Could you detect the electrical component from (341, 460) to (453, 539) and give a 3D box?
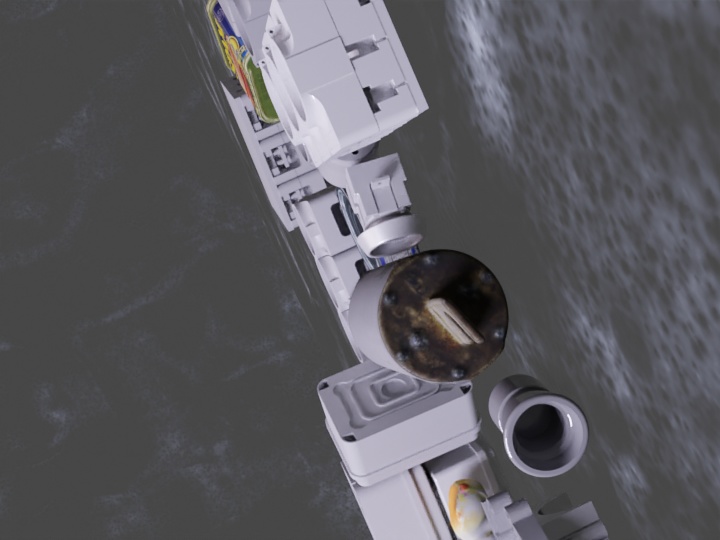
[{"bbox_3d":[0.035,0.205,0.897,0.078,0.057,0.113,-135,22,-73],"label":"electrical component"}]

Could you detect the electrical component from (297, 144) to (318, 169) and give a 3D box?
[{"bbox_3d":[-0.036,-0.126,0.836,0.077,0.044,0.079,94,151,-76],"label":"electrical component"}]

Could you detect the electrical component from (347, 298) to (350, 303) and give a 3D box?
[{"bbox_3d":[0.030,0.034,0.840,0.089,0.056,0.050,177,69,-83],"label":"electrical component"}]

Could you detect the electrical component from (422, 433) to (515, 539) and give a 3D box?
[{"bbox_3d":[0.091,0.191,0.919,0.109,0.056,0.108,-137,24,-74],"label":"electrical component"}]

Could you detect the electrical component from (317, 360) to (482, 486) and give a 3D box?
[{"bbox_3d":[0.032,0.112,0.855,0.078,0.113,0.057,-122,13,-49],"label":"electrical component"}]

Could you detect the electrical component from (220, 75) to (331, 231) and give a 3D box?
[{"bbox_3d":[-0.081,-0.129,1.106,0.089,0.062,0.150,-127,14,-63],"label":"electrical component"}]

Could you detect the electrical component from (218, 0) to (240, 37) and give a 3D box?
[{"bbox_3d":[-0.099,-0.248,0.891,0.076,0.047,0.065,78,166,-61],"label":"electrical component"}]

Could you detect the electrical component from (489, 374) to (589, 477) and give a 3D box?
[{"bbox_3d":[0.092,0.079,0.575,0.065,0.044,0.044,-123,10,-80],"label":"electrical component"}]

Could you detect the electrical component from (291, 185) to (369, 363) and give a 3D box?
[{"bbox_3d":[0.000,0.000,0.927,0.089,0.062,0.150,-154,40,-80],"label":"electrical component"}]

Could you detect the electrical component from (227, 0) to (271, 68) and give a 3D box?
[{"bbox_3d":[-0.060,-0.184,0.767,0.050,0.056,0.089,-124,11,-55],"label":"electrical component"}]

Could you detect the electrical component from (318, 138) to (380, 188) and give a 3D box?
[{"bbox_3d":[-0.009,-0.087,0.759,0.055,0.045,0.045,96,149,-77],"label":"electrical component"}]

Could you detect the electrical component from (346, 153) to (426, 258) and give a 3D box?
[{"bbox_3d":[0.016,-0.041,0.727,0.066,0.048,0.055,91,162,-75],"label":"electrical component"}]

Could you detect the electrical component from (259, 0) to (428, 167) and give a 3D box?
[{"bbox_3d":[-0.018,-0.117,0.649,0.150,0.062,0.089,-170,56,-82],"label":"electrical component"}]
